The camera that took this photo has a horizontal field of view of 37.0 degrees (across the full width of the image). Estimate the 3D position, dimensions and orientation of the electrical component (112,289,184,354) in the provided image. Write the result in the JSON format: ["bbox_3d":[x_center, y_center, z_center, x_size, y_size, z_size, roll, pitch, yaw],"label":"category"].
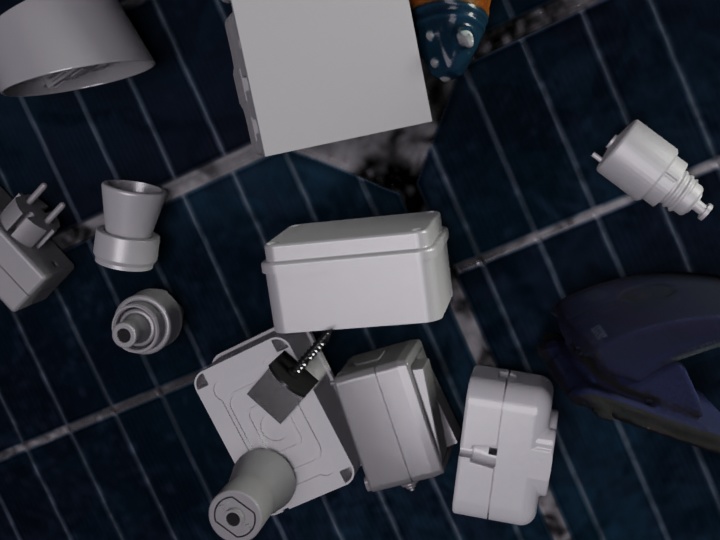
[{"bbox_3d":[-0.151,0.038,0.747,0.043,0.062,0.043,2,101,12],"label":"electrical component"}]

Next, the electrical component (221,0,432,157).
[{"bbox_3d":[-0.032,-0.171,0.661,0.105,0.060,0.186,-13,98,-12],"label":"electrical component"}]

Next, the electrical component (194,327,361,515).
[{"bbox_3d":[-0.051,0.099,0.739,0.078,0.057,0.113,-26,94,16],"label":"electrical component"}]

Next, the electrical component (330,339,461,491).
[{"bbox_3d":[0.029,0.101,0.720,0.061,0.062,0.096,-17,97,15],"label":"electrical component"}]

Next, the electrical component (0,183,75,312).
[{"bbox_3d":[-0.239,-0.029,0.760,0.076,0.047,0.083,-43,90,16],"label":"electrical component"}]

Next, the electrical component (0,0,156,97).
[{"bbox_3d":[-0.192,-0.142,0.704,0.099,0.099,0.064,-26,88,15],"label":"electrical component"}]

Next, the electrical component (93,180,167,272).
[{"bbox_3d":[-0.160,-0.031,0.744,0.045,0.045,0.055,13,103,9],"label":"electrical component"}]

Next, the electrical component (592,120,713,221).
[{"bbox_3d":[0.184,-0.059,0.668,0.078,0.040,0.040,38,106,3],"label":"electrical component"}]

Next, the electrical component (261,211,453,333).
[{"bbox_3d":[0.000,0.000,0.699,0.113,0.078,0.057,-5,102,13],"label":"electrical component"}]

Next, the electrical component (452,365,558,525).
[{"bbox_3d":[0.098,0.116,0.713,0.059,0.054,0.095,8,102,10],"label":"electrical component"}]

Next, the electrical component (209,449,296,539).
[{"bbox_3d":[-0.071,0.146,0.687,0.044,0.065,0.044,2,101,12],"label":"electrical component"}]
